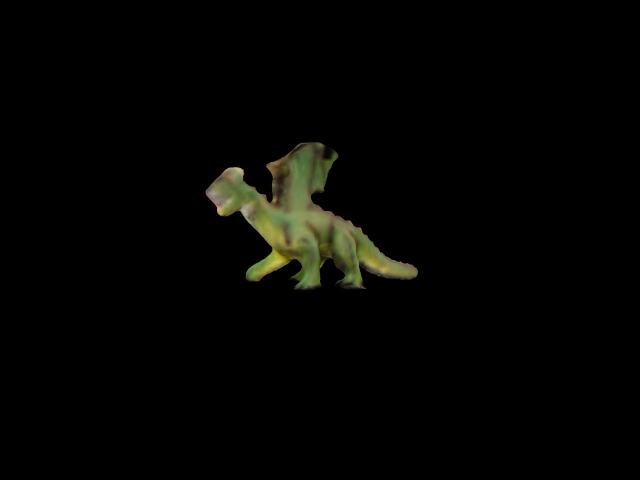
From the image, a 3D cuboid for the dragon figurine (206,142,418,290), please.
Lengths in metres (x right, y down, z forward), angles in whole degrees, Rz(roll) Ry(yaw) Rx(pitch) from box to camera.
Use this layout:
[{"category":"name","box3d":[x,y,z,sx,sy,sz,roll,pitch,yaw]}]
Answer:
[{"category":"dragon figurine","box3d":[0.003,-0.043,0.850,0.411,0.243,0.122,0,-1,-34]}]
